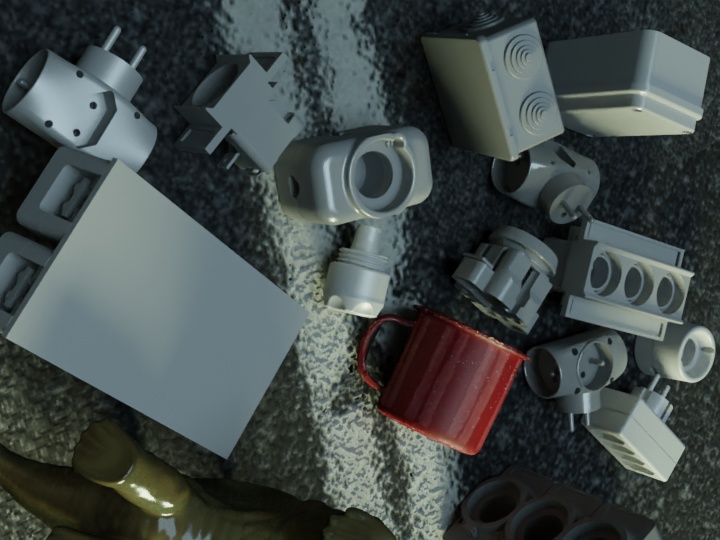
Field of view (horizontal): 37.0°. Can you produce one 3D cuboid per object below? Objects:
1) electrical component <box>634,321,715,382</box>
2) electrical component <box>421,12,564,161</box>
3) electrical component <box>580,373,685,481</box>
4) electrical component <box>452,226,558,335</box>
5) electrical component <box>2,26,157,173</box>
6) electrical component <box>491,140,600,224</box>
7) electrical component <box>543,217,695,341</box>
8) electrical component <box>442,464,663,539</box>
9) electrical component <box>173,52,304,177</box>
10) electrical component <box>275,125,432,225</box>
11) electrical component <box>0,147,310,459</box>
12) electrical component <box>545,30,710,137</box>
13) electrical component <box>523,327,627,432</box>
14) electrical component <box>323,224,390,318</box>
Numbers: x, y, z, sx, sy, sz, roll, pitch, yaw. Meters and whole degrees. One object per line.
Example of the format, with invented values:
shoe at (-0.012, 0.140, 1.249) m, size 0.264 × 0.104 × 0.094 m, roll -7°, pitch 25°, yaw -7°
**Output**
electrical component at (0.279, 0.070, 0.948) m, size 0.055 × 0.047 × 0.055 m, roll -6°, pitch 101°, yaw -34°
electrical component at (0.094, -0.131, 0.757) m, size 0.048 × 0.100 × 0.099 m, roll -25°, pitch 111°, yaw -16°
electrical component at (0.246, 0.126, 0.933) m, size 0.083 × 0.047 × 0.075 m, roll 44°, pitch 72°, yaw -32°
electrical component at (0.113, 0.004, 0.816) m, size 0.078 × 0.058 × 0.057 m, roll 41°, pitch 77°, yaw -32°
electrical component at (-0.152, -0.102, 0.620) m, size 0.077 × 0.043 × 0.079 m, roll 36°, pitch 77°, yaw -34°
electrical component at (0.151, -0.062, 0.821) m, size 0.077 × 0.079 × 0.043 m, roll 9°, pitch 125°, yaw -36°
electrical component at (0.206, 0.008, 0.877) m, size 0.121 × 0.063 × 0.078 m, roll 14°, pitch 89°, yaw -36°
electrical component at (0.146, 0.212, 0.812) m, size 0.089 × 0.150 × 0.061 m, roll -40°, pitch 119°, yaw -24°
electrical component at (-0.074, -0.097, 0.678) m, size 0.081 × 0.042 × 0.064 m, roll -54°, pitch 126°, yaw -15°
electrical component at (-0.001, -0.065, 0.723) m, size 0.095 × 0.059 × 0.053 m, roll -16°, pitch 106°, yaw -32°
electrical component at (-0.125, 0.023, 0.625) m, size 0.186 × 0.060 × 0.105 m, roll 43°, pitch 72°, yaw -48°
electrical component at (0.197, -0.139, 0.819) m, size 0.078 × 0.113 × 0.057 m, roll 13°, pitch 86°, yaw -36°
electrical component at (0.178, 0.093, 0.881) m, size 0.077 × 0.044 × 0.079 m, roll -12°, pitch 102°, yaw -33°
electrical component at (0.000, 0.000, 0.743) m, size 0.043 × 0.043 × 0.062 m, roll 14°, pitch 87°, yaw -36°
